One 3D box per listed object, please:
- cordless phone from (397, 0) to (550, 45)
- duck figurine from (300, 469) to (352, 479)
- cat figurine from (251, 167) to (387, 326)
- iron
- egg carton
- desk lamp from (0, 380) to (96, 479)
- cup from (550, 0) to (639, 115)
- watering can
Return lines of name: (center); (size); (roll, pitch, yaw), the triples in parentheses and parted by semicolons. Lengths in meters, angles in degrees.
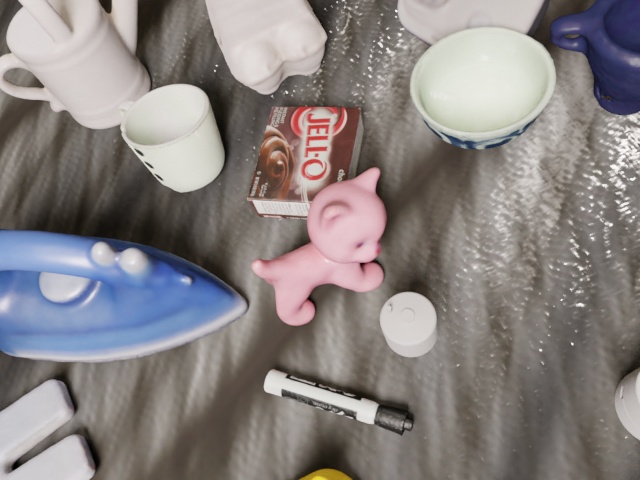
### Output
cordless phone: (0.137, -0.259, 0.518); (0.147, 0.185, 0.094); (36, 77, 26)
duck figurine: (-0.015, 0.201, 0.380); (0.077, 0.086, 0.105); (32, 75, 25)
cat figurine: (0.004, 0.002, 0.457); (0.128, 0.118, 0.067); (-28, 61, -2)
iron: (-0.202, 0.029, 0.478); (0.257, 0.142, 0.118); (-1, 64, 13)
egg carton: (-0.061, -0.231, 0.617); (0.107, 0.069, 0.150); (-26, 61, 0)
desk lamp: (-0.310, 0.166, 0.394); (0.203, 0.214, 0.117); (-36, 61, -6)
cup: (0.254, -0.154, 0.489); (0.117, 0.095, 0.092); (7, 66, 17)
watering can: (-0.257, -0.217, 0.584); (0.100, 0.194, 0.173); (27, 73, 24)
